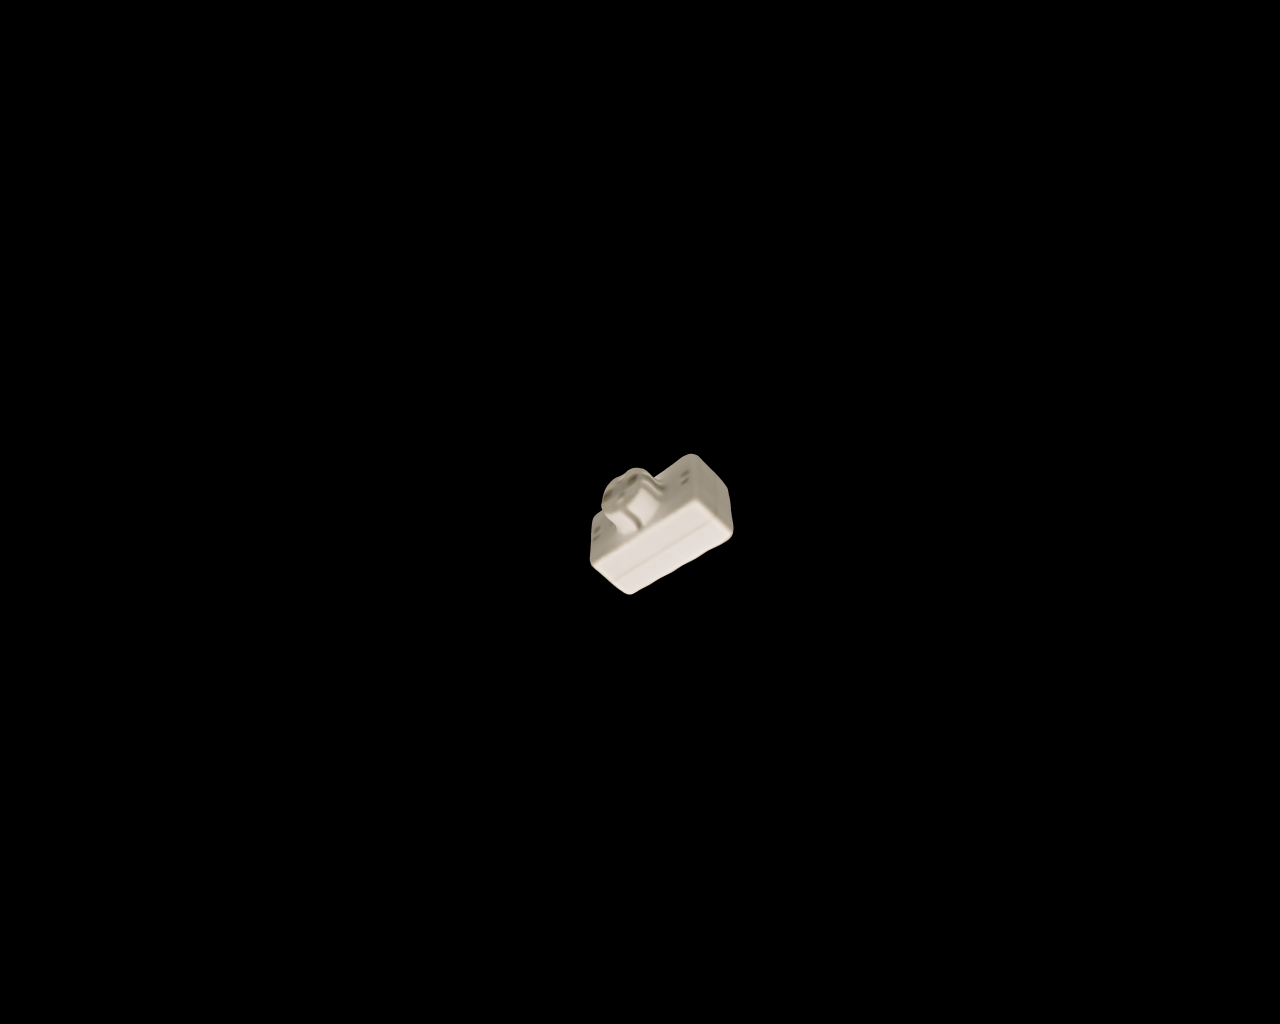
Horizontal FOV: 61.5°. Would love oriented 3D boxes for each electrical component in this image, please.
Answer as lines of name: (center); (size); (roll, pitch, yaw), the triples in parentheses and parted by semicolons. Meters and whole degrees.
electrical component: (0.001, -0.003, 0.650); (0.083, 0.047, 0.075); (-33, -58, 24)
